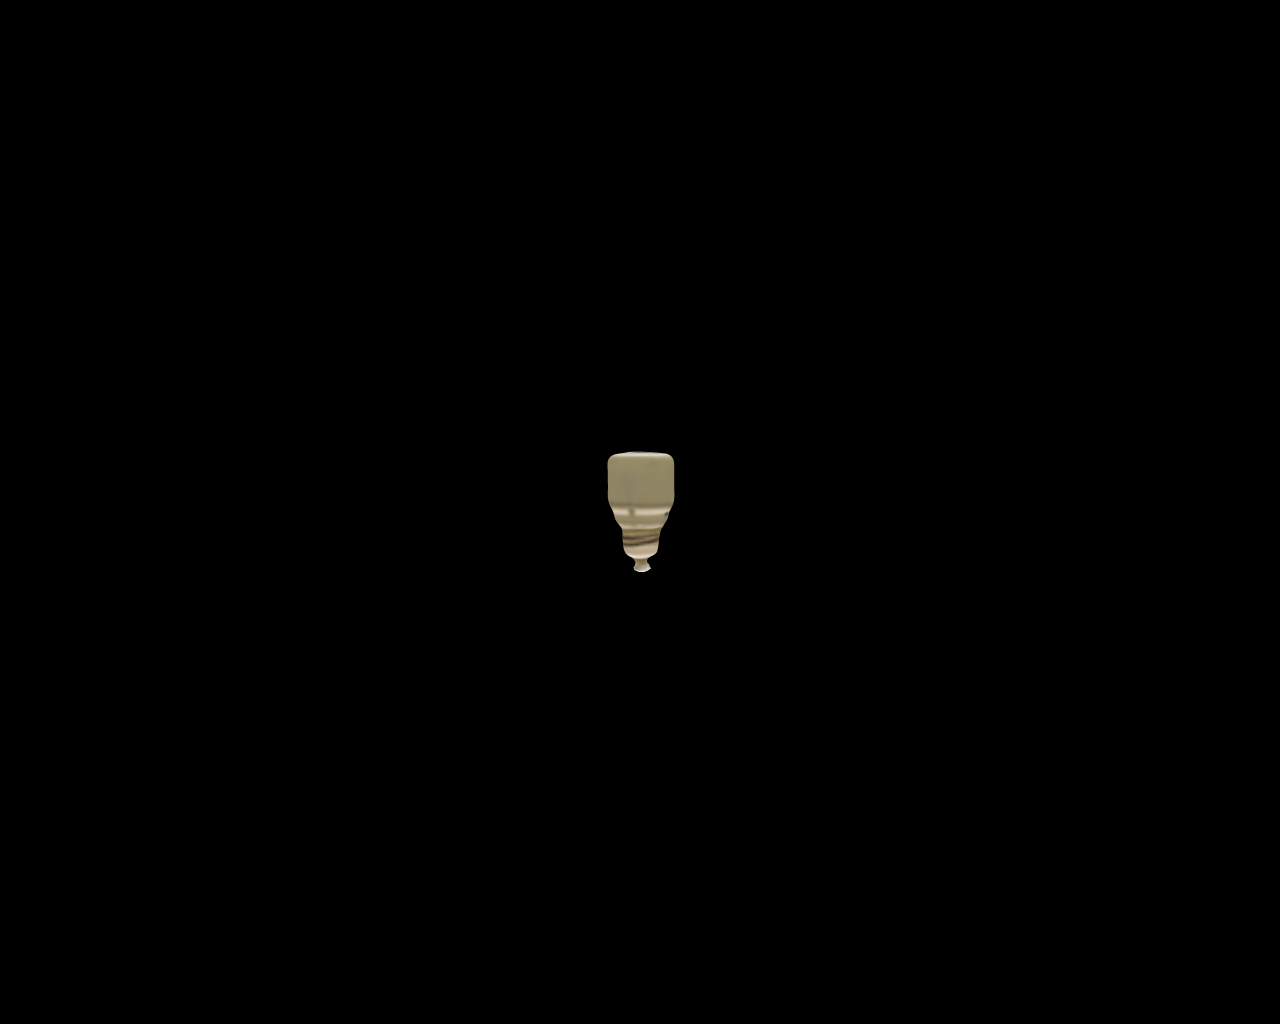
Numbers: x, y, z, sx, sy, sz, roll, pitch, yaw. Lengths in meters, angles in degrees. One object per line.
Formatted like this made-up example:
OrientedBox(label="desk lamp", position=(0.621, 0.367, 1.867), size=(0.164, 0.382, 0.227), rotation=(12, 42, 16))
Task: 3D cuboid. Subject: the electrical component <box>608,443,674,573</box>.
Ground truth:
OrientedBox(label="electrical component", position=(0.001, -0.003, 0.650), size=(0.040, 0.078, 0.040), rotation=(0, 5, 0))
